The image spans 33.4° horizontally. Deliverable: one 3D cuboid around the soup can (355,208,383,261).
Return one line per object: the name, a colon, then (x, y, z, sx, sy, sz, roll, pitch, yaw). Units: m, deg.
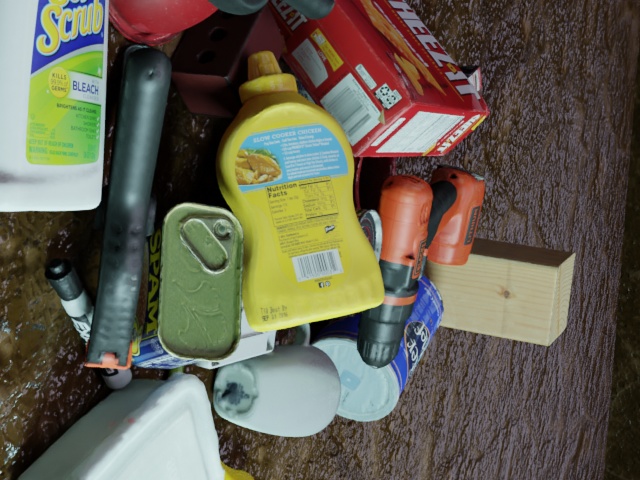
soup can: (-0.006, 0.001, 0.912, 0.068, 0.102, 0.068, 9, 90, -66)

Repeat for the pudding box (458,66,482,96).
pudding box: (0.098, -0.149, 1.082, 0.089, 0.114, 0.039, -46, 136, -54)

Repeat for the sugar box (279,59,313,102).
sugar box: (-0.020, -0.052, 0.840, 0.093, 0.048, 0.176, 21, 50, -59)

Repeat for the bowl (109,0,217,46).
bowl: (-0.089, -0.209, 0.708, 0.162, 0.055, 0.162, 8, 90, -67)

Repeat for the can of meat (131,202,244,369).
can of meat: (-0.095, 0.034, 0.714, 0.057, 0.084, 0.102, 8, 74, -28)

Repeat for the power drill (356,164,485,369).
power drill: (0.094, 0.013, 1.012, 0.187, 0.057, 0.184, -34, 139, -60)

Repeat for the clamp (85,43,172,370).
clamp: (-0.117, -0.022, 0.645, 0.165, 0.036, 0.210, -158, -105, -78)

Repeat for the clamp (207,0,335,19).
clamp: (-0.037, -0.186, 0.711, 0.171, 0.039, 0.120, -46, 127, -46)

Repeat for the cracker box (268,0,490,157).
cracker box: (0.047, -0.154, 0.906, 0.072, 0.164, 0.213, -40, 168, 23)

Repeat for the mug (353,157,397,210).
mug: (0.018, -0.075, 0.965, 0.093, 0.082, 0.117, 44, 59, -62)

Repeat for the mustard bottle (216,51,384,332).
mustard bottle: (-0.021, -0.038, 0.741, 0.058, 0.096, 0.191, 149, -71, -73)

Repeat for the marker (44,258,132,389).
marker: (-0.152, 0.056, 0.705, 0.121, 0.020, 0.020, 74, 34, -44)

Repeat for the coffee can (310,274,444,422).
coffee can: (0.056, 0.101, 1.088, 0.140, 0.103, 0.103, -52, 143, -48)

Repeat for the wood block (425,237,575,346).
wood block: (0.170, 0.049, 1.198, 0.090, 0.206, 0.091, -22, 118, -63)

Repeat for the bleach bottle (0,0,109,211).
bleach bottle: (-0.156, -0.143, 0.574, 0.102, 0.068, 0.251, -6, 102, -67)

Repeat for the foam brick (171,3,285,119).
foam brick: (-0.068, -0.135, 0.786, 0.051, 0.053, 0.078, 63, 41, -53)

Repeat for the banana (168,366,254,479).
banana: (-0.090, 0.178, 0.868, 0.198, 0.037, 0.069, 72, 34, -46)
